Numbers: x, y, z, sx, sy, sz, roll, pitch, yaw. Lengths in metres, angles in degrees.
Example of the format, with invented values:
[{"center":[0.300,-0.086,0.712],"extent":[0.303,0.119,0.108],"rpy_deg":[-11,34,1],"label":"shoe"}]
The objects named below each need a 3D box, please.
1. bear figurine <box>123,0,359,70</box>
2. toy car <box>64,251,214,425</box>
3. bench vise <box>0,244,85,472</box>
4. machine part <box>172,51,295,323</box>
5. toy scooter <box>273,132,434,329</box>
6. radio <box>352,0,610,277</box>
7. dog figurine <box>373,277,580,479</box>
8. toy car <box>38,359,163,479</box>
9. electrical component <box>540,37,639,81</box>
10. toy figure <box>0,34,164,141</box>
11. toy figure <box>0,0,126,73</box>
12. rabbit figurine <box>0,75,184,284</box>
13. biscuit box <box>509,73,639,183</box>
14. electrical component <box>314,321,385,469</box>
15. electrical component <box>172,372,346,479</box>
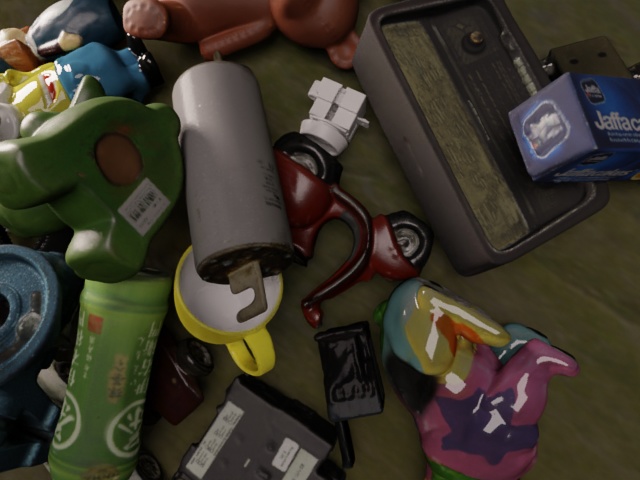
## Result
[{"center":[-0.057,-0.221,0.487],"extent":[0.196,0.132,0.120],"rpy_deg":[12,101,13],"label":"bear figurine"},{"center":[-0.179,0.082,0.512],"extent":[0.089,0.053,0.202],"rpy_deg":[-44,78,7],"label":"toy car"},{"center":[-0.270,0.086,0.390],"extent":[0.129,0.240,0.223],"rpy_deg":[20,67,18],"label":"bench vise"},{"center":[-0.072,-0.055,0.433],"extent":[0.079,0.079,0.243],"rpy_deg":[-16,66,6],"label":"machine part"},{"center":[-0.001,-0.001,0.488],"extent":[0.184,0.075,0.135],"rpy_deg":[37,93,4],"label":"toy scooter"},{"center":[0.134,-0.097,0.461],"extent":[0.131,0.073,0.229],"rpy_deg":[-23,83,-14],"label":"radio"},{"center":[0.104,0.160,0.442],"extent":[0.192,0.108,0.219],"rpy_deg":[25,92,0],"label":"dog figurine"},{"center":[-0.227,0.195,0.507],"extent":[0.073,0.056,0.202],"rpy_deg":[-44,81,2],"label":"toy car"},{"center":[0.238,-0.137,0.484],"extent":[0.102,0.045,0.078],"rpy_deg":[-18,55,3],"label":"electrical component"},{"center":[-0.239,-0.131,0.524],"extent":[0.180,0.089,0.082],"rpy_deg":[-27,47,-5],"label":"toy figure"},{"center":[-0.276,-0.199,0.545],"extent":[0.154,0.064,0.057],"rpy_deg":[-21,99,1],"label":"toy figure"},{"center":[-0.197,-0.057,0.421],"extent":[0.170,0.121,0.159],"rpy_deg":[-7,51,38],"label":"rabbit figurine"},{"center":[0.243,-0.082,0.415],"extent":[0.203,0.059,0.063],"rpy_deg":[-5,74,-27],"label":"biscuit box"},{"center":[0.031,0.133,0.470],"extent":[0.048,0.074,0.119],"rpy_deg":[-14,79,7],"label":"electrical component"},{"center":[-0.047,0.201,0.484],"extent":[0.134,0.058,0.115],"rpy_deg":[35,92,8],"label":"electrical component"}]
